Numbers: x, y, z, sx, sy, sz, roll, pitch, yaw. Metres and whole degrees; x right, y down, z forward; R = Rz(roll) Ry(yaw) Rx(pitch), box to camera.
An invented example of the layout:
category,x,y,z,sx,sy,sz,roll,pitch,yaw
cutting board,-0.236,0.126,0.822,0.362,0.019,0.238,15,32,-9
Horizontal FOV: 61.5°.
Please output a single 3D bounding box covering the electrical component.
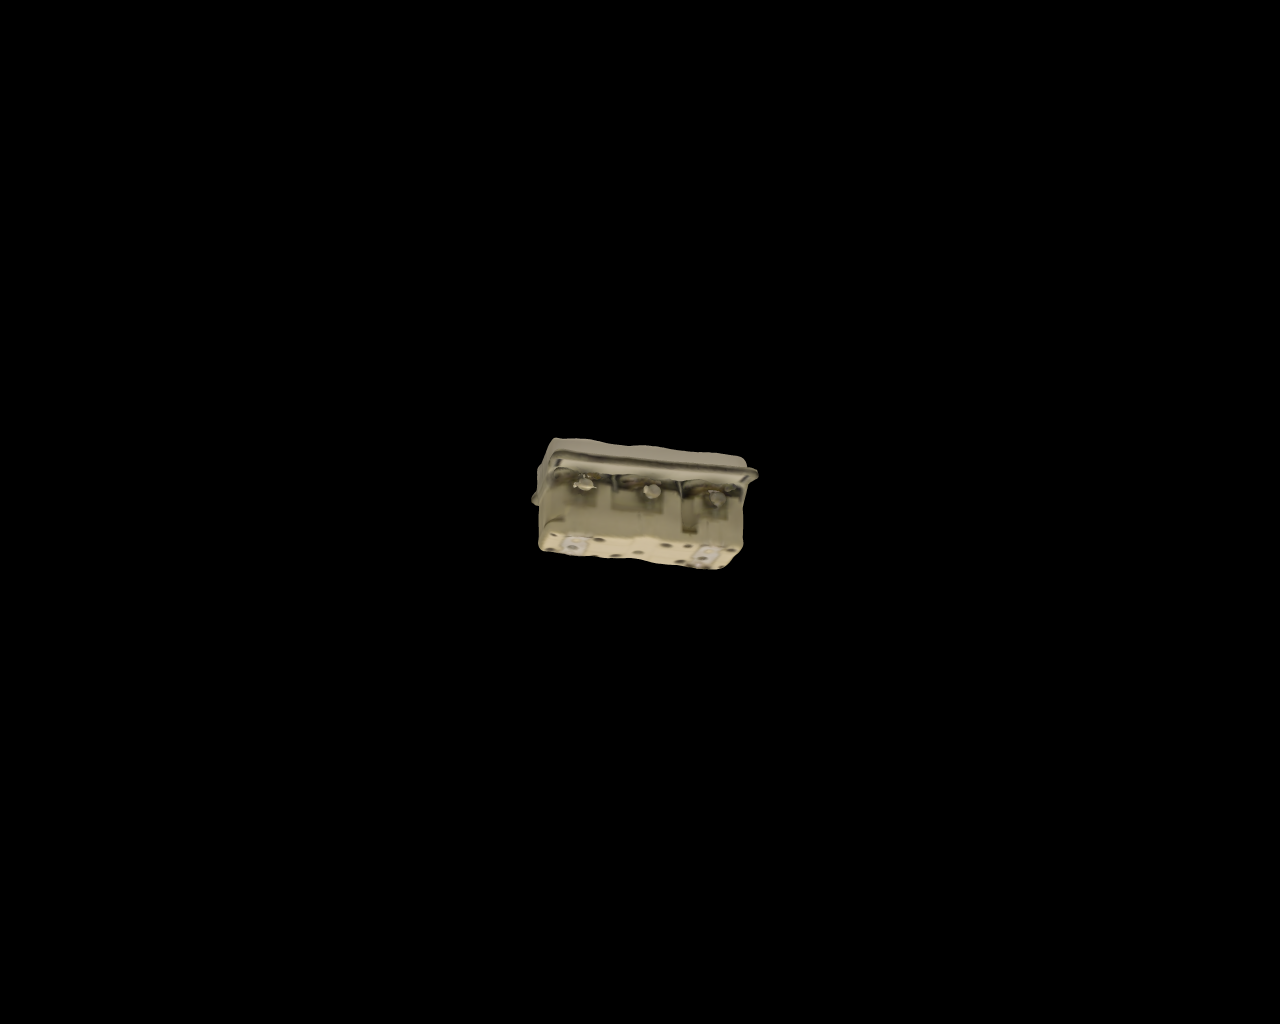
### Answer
category,x,y,z,sx,sy,sz,roll,pitch,yaw
electrical component,0.001,-0.003,0.650,0.121,0.063,0.078,6,-23,-14
